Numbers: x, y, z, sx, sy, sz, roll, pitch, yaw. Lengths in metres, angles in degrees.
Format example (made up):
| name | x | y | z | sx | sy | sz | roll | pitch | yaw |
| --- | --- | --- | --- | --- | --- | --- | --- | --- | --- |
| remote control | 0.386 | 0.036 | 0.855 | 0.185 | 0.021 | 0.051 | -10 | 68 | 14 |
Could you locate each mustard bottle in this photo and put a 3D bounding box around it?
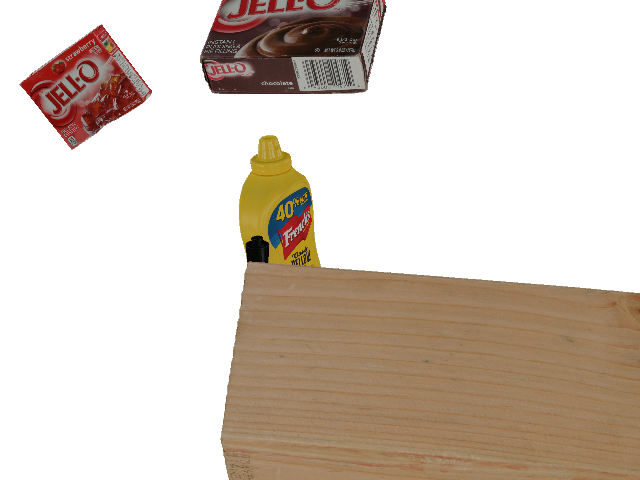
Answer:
| name | x | y | z | sx | sy | sz | roll | pitch | yaw |
| --- | --- | --- | --- | --- | --- | --- | --- | --- | --- |
| mustard bottle | -0.043 | -0.014 | 1.096 | 0.058 | 0.191 | 0.096 | 10 | 28 | 34 |

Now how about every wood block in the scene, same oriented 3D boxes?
| name | x | y | z | sx | sy | sz | roll | pitch | yaw |
| --- | --- | --- | --- | --- | --- | --- | --- | --- | --- |
| wood block | 0.064 | 0.076 | 0.503 | 0.206 | 0.091 | 0.090 | 4 | -31 | 3 |

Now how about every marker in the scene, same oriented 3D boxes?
| name | x | y | z | sx | sy | sz | roll | pitch | yaw |
| --- | --- | --- | --- | --- | --- | --- | --- | --- | --- |
| marker | -0.049 | 0.053 | 0.857 | 0.020 | 0.121 | 0.020 | -1 | 23 | 0 |

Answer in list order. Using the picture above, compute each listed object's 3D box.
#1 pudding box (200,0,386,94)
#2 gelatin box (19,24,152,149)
| name | x | y | z | sx | sy | sz | roll | pitch | yaw |
| --- | --- | --- | --- | --- | --- | --- | --- | --- | --- |
| pudding box | -0.017 | -0.142 | 0.731 | 0.113 | 0.090 | 0.039 | 3 | -39 | 13 |
| gelatin box | -0.204 | -0.132 | 0.927 | 0.089 | 0.073 | 0.030 | -29 | 19 | 21 |
